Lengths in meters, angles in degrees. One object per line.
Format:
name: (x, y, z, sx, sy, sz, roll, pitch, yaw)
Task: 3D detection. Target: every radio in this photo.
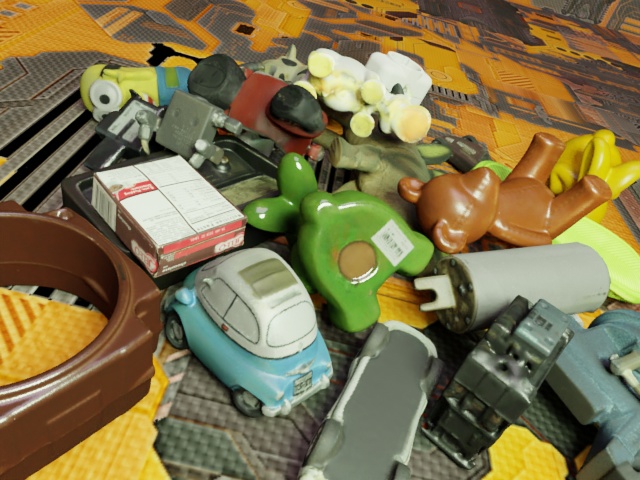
radio: (-0.142, -0.036, 0.572, 0.131, 0.073, 0.229, 38, 41, 24)

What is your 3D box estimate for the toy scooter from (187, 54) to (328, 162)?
toy scooter: (-0.059, -0.139, 0.617, 0.184, 0.075, 0.135, 25, -8, 28)

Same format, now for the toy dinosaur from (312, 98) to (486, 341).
toy dinosaur: (0.092, -0.073, 0.689, 0.198, 0.105, 0.472, 6, 49, -19)

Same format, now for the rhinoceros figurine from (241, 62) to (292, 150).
rhinoceros figurine: (-0.094, -0.205, 0.809, 0.112, 0.073, 0.190, -14, 46, -37)

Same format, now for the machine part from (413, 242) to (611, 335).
machine part: (0.203, 0.046, 0.544, 0.243, 0.079, 0.079, -4, 41, -22)

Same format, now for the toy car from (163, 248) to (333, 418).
toy car: (-0.058, 0.063, 0.457, 0.109, 0.102, 0.162, -20, 48, -38)

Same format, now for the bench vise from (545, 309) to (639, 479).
bench vise: (0.320, 0.143, 0.482, 0.241, 0.128, 0.224, -15, 37, -20)

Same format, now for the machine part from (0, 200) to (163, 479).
machine part: (-0.237, 0.064, 0.396, 0.202, 0.087, 0.201, 34, 40, 24)

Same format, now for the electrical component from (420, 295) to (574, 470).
electrical component: (0.153, 0.111, 0.451, 0.058, 0.134, 0.115, 36, 42, 21)

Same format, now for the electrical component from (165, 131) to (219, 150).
electrical component: (-0.154, -0.117, 0.664, 0.063, 0.094, 0.021, -25, 87, -41)

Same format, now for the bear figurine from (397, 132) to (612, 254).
bear figurine: (0.195, -0.051, 0.588, 0.196, 0.132, 0.120, 7, 42, -35)

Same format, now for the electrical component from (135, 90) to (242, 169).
electrical component: (-0.141, -0.112, 0.559, 0.102, 0.078, 0.045, 34, 15, 15)

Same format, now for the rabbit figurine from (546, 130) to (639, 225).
rabbit figurine: (0.398, -0.073, 0.795, 0.122, 0.162, 0.173, 33, 56, 1)

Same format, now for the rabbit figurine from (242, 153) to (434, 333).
rabbit figurine: (-0.001, -0.002, 0.543, 0.159, 0.121, 0.170, 38, -4, -20)

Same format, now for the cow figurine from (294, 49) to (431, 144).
cow figurine: (0.055, -0.174, 0.654, 0.167, 0.068, 0.098, 26, 30, -5)

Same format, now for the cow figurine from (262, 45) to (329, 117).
cow figurine: (-0.012, -0.260, 0.905, 0.195, 0.085, 0.127, 13, 41, -5)

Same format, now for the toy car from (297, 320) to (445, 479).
toy car: (0.047, 0.141, 0.437, 0.073, 0.056, 0.202, 30, 39, 7)

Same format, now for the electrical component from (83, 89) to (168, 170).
electrical component: (-0.232, -0.121, 0.660, 0.075, 0.047, 0.119, 24, 70, 12)

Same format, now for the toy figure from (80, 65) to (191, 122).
toy figure: (-0.234, -0.201, 0.745, 0.180, 0.082, 0.089, -9, 24, -20)

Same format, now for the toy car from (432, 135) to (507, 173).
toy car: (0.259, -0.116, 0.856, 0.089, 0.053, 0.202, -13, 47, -30)
